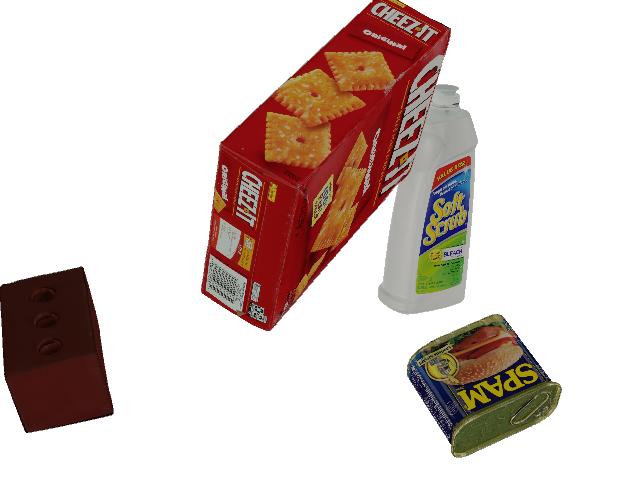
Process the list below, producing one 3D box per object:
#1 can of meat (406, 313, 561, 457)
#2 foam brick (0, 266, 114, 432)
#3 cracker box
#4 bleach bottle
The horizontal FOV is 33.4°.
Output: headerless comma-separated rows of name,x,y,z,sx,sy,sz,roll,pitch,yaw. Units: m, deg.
can of meat,0.133,0.118,0.889,0.102,0.084,0.057,-21,-38,-15
foam brick,-0.155,0.064,0.625,0.053,0.051,0.078,-13,41,-10
cracker box,0.006,-0.057,0.787,0.072,0.164,0.213,31,51,15
bleach bottle,0.123,-0.048,1.194,0.102,0.251,0.068,-9,24,-28
